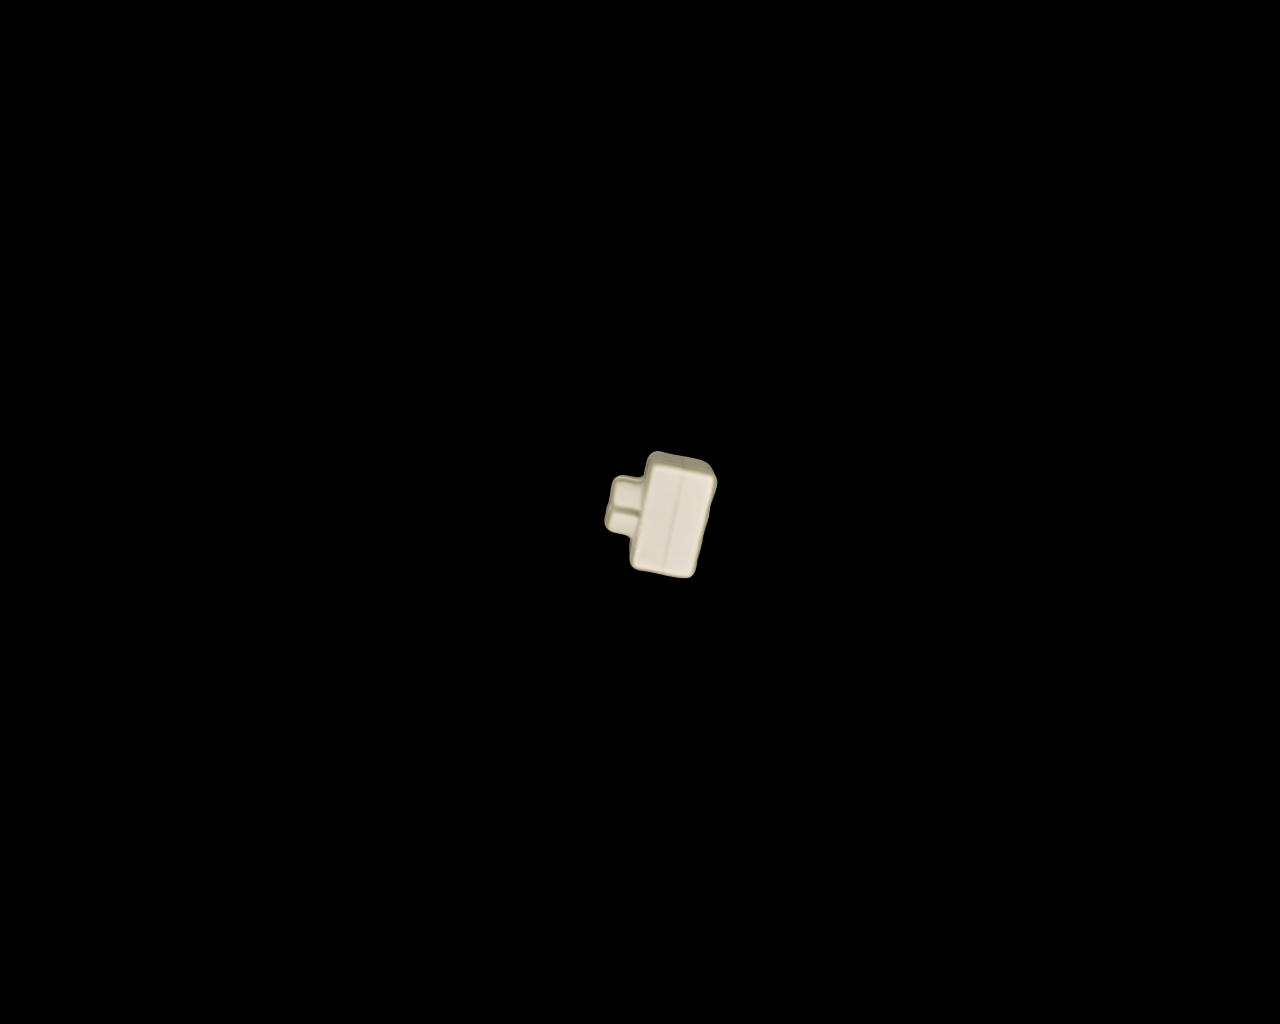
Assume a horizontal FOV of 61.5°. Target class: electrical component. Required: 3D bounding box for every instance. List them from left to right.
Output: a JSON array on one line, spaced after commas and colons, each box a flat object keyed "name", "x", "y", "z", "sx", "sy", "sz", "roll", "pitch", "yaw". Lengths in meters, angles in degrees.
[{"name": "electrical component", "x": 0.001, "y": -0.003, "z": 0.650, "sx": 0.077, "sy": 0.065, "sz": 0.047, "roll": 11, "pitch": 12, "yaw": -2}]
